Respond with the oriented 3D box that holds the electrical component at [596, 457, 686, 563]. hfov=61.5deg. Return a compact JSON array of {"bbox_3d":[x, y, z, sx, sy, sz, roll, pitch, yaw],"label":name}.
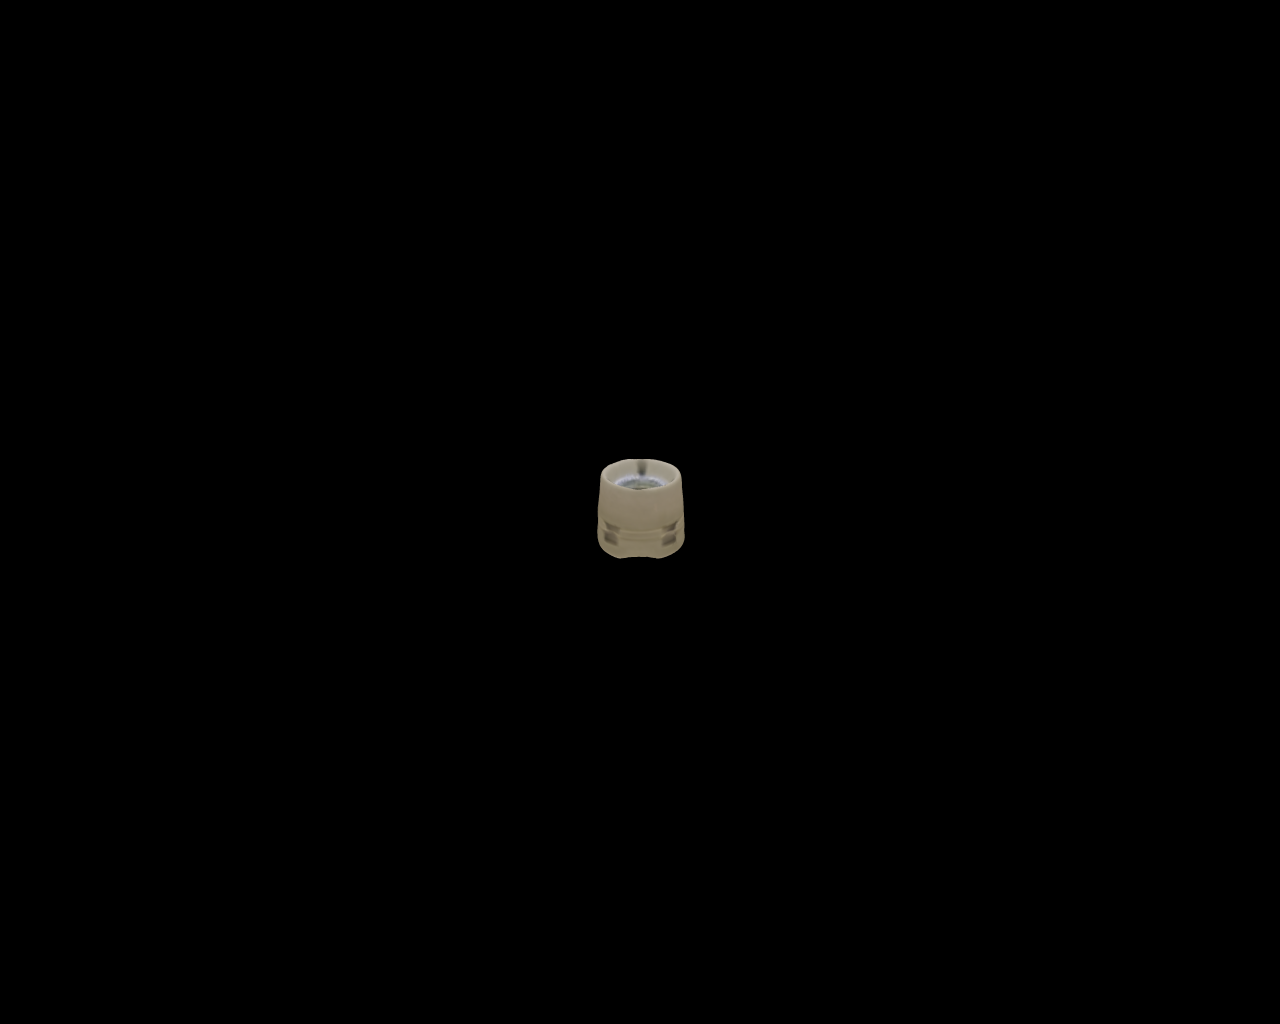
[{"bbox_3d":[0.001,-0.003,0.650,0.055,0.047,0.055,0,26,0],"label":"electrical component"}]
